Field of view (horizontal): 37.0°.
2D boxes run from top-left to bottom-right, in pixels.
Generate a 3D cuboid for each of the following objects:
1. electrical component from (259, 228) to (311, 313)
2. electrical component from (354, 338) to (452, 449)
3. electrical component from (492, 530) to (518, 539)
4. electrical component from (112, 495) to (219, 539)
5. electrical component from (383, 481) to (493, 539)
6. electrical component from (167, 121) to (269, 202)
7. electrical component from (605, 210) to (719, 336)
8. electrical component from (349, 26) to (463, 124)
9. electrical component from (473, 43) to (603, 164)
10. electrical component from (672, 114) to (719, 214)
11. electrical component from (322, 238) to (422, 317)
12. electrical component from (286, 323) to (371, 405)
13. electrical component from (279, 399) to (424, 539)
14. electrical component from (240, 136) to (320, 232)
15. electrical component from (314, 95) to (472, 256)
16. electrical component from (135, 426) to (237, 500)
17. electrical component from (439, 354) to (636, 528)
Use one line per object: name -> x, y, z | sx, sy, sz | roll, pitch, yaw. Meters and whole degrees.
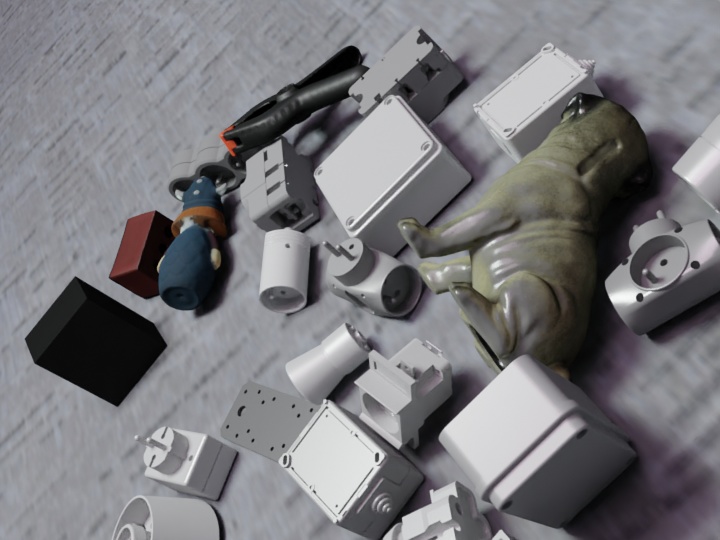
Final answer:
electrical component -> -0.069, -0.005, 0.994 | 0.043, 0.043, 0.081 | -26, 45, 31
electrical component -> 0.034, 0.088, 0.787 | 0.042, 0.081, 0.064 | 34, 59, 30
electrical component -> 0.100, 0.192, 0.647 | 0.048, 0.055, 0.066 | -50, 37, 4
electrical component -> -0.170, 0.238, 0.906 | 0.099, 0.064, 0.099 | -35, 46, 46
electrical component -> 0.052, 0.186, 0.704 | 0.057, 0.058, 0.078 | -31, 43, 22
electrical component -> -0.149, -0.130, 1.171 | 0.138, 0.052, 0.073 | -22, 47, 34
electrical component -> 0.201, -0.007, 0.709 | 0.077, 0.044, 0.079 | -34, 40, 23
electrical component -> 0.045, -0.169, 0.994 | 0.089, 0.056, 0.050 | -42, 38, 15
electrical component -> 0.151, -0.127, 0.849 | 0.096, 0.061, 0.061 | -39, 39, 5
electrical component -> 0.240, -0.067, 0.708 | 0.047, 0.055, 0.055 | -47, 37, 13
electrical component -> 0.000, 0.000, 0.887 | 0.077, 0.079, 0.043 | 17, 71, 51
electrical component -> -0.023, 0.075, 0.886 | 0.065, 0.044, 0.044 | -40, 39, 9
electrical component -> -0.001, 0.151, 0.789 | 0.061, 0.061, 0.096 | -53, 45, 0
electrical component -> -0.080, -0.077, 1.057 | 0.056, 0.050, 0.089 | -33, 41, 23
electrical component -> 0.026, -0.082, 0.944 | 0.109, 0.056, 0.108 | -44, 38, 11
electrical component -> -0.161, 0.160, 0.932 | 0.066, 0.077, 0.047 | -1, 61, 46
electrical component -> 0.111, 0.107, 0.653 | 0.078, 0.113, 0.057 | -46, 55, 9
